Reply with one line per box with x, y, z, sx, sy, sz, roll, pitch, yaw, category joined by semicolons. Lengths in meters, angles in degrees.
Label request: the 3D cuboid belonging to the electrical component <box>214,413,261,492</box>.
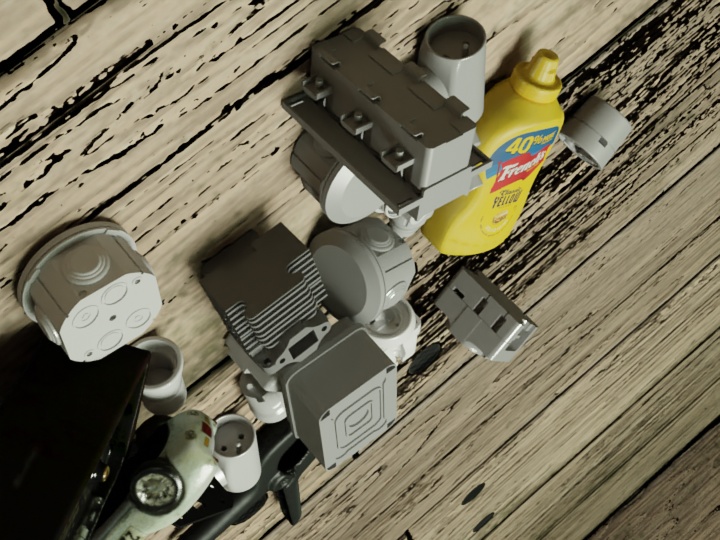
-0.128;0.176;0.973;0.079;0.043;0.077;-33;152;-21;electrical component

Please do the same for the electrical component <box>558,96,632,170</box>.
0.220;-0.129;1.003;0.047;0.055;0.055;-49;153;3;electrical component

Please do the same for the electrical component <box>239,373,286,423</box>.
-0.082;0.106;0.941;0.040;0.040;0.046;-38;147;-11;electrical component

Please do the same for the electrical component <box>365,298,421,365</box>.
0.021;0.055;0.990;0.078;0.058;0.057;-34;155;-20;electrical component

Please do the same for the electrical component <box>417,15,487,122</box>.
0.056;-0.133;0.779;0.079;0.043;0.077;-35;152;-16;electrical component

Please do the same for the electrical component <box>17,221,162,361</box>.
-0.167;0.014;0.673;0.080;0.051;0.080;-33;152;-21;electrical component

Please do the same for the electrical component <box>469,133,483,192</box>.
0.075;-0.090;0.840;0.048;0.062;0.048;-26;-179;0;electrical component

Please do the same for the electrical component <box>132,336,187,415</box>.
-0.151;0.083;0.809;0.044;0.044;0.065;-34;157;-18;electrical component

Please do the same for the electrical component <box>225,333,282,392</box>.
-0.063;0.064;0.879;0.061;0.061;0.096;-50;153;12;electrical component

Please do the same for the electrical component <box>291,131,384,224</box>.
-0.005;-0.077;0.768;0.080;0.051;0.080;-33;152;-21;electrical component

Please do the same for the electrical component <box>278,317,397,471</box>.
-0.017;0.099;0.856;0.078;0.057;0.113;-34;152;-19;electrical component

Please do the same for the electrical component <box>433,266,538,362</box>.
0.124;0.048;1.085;0.055;0.089;0.050;-52;152;16;electrical component

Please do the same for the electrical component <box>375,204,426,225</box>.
0.025;-0.060;0.821;0.048;0.062;0.048;-33;152;-21;electrical component

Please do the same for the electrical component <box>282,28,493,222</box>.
0.018;-0.097;0.690;0.079;0.121;0.063;-29;147;-27;electrical component

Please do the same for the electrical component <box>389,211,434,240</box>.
0.041;-0.054;0.878;0.040;0.040;0.078;-23;147;-35;electrical component

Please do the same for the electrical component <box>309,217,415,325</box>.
0.000;0.000;0.856;0.051;0.080;0.080;-27;150;-41;electrical component
